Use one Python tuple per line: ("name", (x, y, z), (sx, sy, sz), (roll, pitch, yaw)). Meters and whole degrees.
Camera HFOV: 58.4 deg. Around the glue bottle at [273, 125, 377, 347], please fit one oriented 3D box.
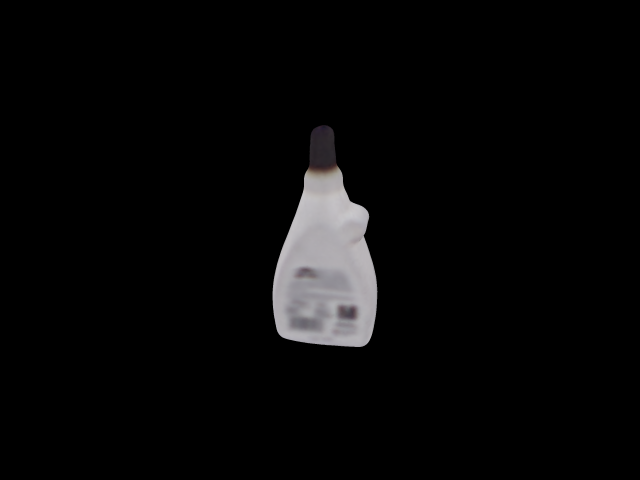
("glue bottle", (0.004, 0.001, 0.400), (0.078, 0.173, 0.037), (5, 36, 8))
